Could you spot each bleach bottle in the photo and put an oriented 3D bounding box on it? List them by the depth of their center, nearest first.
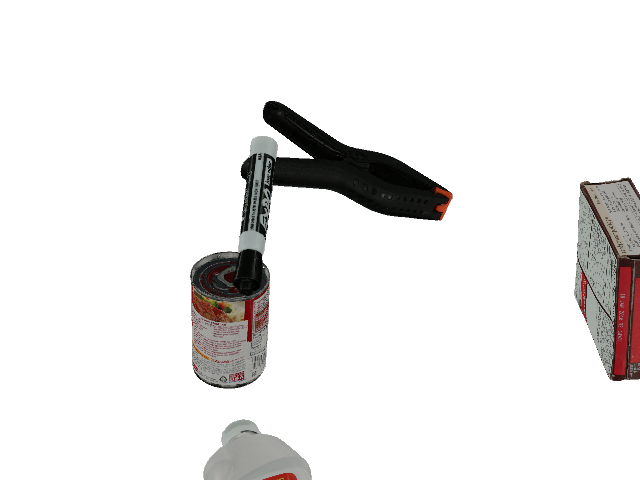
[{"bbox_3d":[-0.039,0.213,0.717,0.102,0.068,0.251,-10,32,-11],"label":"bleach bottle"}]

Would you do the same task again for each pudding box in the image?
[{"bbox_3d":[0.193,0.023,0.686,0.039,0.090,0.113,-3,27,1],"label":"pudding box"}]

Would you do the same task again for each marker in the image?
[{"bbox_3d":[-0.043,-0.017,0.713,0.020,0.121,0.020,3,-33,2],"label":"marker"}]

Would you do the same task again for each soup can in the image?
[{"bbox_3d":[-0.079,0.070,0.932,0.068,0.102,0.068,3,35,-2],"label":"soup can"}]

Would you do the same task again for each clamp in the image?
[{"bbox_3d":[0.024,-0.064,1.026,0.210,0.036,0.164,23,29,1],"label":"clamp"}]
